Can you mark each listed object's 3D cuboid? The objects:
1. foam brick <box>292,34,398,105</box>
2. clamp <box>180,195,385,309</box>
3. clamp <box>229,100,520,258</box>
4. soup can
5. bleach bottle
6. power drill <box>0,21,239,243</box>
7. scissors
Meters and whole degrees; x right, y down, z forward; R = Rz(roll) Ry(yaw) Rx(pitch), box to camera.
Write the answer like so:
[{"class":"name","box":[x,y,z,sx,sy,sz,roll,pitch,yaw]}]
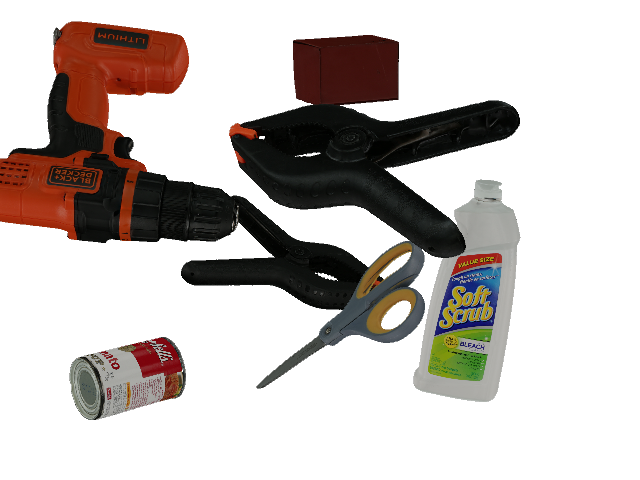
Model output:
[{"class":"foam brick","box":[0.022,-0.145,0.911,0.078,0.051,0.053,-8,20,-24]},{"class":"clamp","box":[-0.034,0.030,1.114,0.210,0.036,0.164,23,34,10]},{"class":"clamp","box":[0.023,-0.039,0.616,0.172,0.039,0.120,1,39,19]},{"class":"soup can","box":[-0.202,0.144,1.117,0.102,0.068,0.069,-11,7,-40]},{"class":"bleach bottle","box":[0.170,0.054,1.225,0.103,0.251,0.068,9,15,16]},{"class":"power drill","box":[-0.147,-0.080,0.805,0.184,0.187,0.057,7,-40,-5]},{"class":"scissors","box":[0.020,0.085,0.897,0.016,0.202,0.096,32,19,-32]}]
